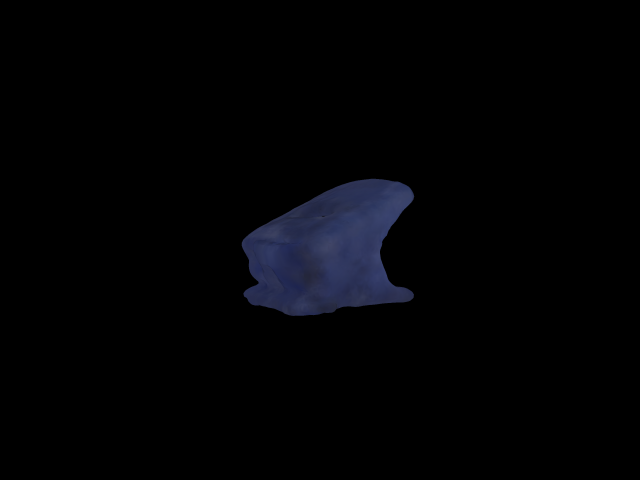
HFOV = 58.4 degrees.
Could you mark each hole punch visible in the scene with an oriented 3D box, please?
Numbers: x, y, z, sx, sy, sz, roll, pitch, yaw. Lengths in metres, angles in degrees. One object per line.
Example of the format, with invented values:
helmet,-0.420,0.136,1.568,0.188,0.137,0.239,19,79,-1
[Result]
hole punch,0.004,0.001,0.400,0.101,0.091,0.108,-1,2,-34
